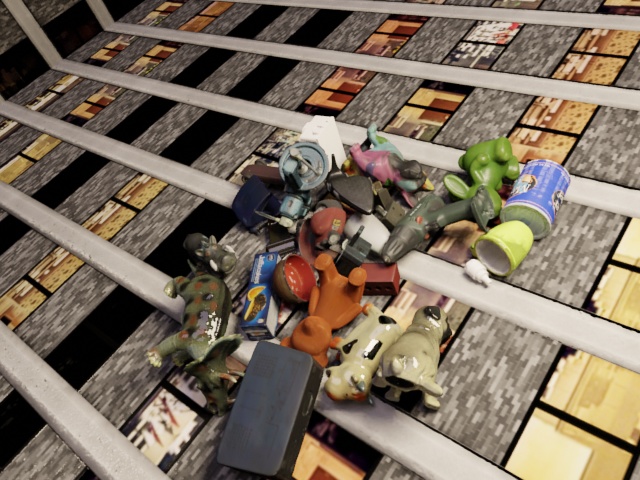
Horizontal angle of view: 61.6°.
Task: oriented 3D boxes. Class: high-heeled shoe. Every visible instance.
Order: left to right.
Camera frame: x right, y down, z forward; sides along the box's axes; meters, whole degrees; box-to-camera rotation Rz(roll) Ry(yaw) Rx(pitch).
[{"bbox_3d":[0.068,-0.097,1.263,0.086,0.145,0.249,-18,46,-7],"label":"high-heeled shoe"}]

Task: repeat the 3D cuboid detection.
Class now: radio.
[{"bbox_3d":[-0.086,0.309,0.978,0.131,0.073,0.229,6,63,25],"label":"radio"}]

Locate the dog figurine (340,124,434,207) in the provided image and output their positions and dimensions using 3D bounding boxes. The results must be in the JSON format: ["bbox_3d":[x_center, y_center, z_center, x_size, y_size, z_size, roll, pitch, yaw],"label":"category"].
[{"bbox_3d":[0.168,-0.161,1.318,0.219,0.191,0.108,42,66,6],"label":"dog figurine"}]

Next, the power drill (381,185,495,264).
[{"bbox_3d":[0.251,-0.032,1.125,0.207,0.086,0.232,-22,17,40],"label":"power drill"}]

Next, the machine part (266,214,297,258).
[{"bbox_3d":[-0.101,-0.006,1.319,0.084,0.039,0.139,-22,46,8],"label":"machine part"}]

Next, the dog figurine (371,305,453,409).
[{"bbox_3d":[0.172,0.180,0.955,0.121,0.172,0.190,10,61,15],"label":"dog figurine"}]

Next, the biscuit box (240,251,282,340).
[{"bbox_3d":[-0.124,0.120,1.196,0.063,0.059,0.203,-7,47,15],"label":"biscuit box"}]

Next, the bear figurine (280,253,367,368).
[{"bbox_3d":[0.004,0.145,1.078,0.120,0.131,0.196,24,55,25],"label":"bear figurine"}]

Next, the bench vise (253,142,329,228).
[{"bbox_3d":[-0.056,-0.143,1.253,0.129,0.240,0.223,33,83,10],"label":"bench vise"}]

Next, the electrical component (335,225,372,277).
[{"bbox_3d":[0.076,0.024,1.137,0.048,0.119,0.075,34,36,0],"label":"electrical component"}]

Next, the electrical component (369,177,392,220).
[{"bbox_3d":[0.138,-0.094,1.268,0.045,0.102,0.078,-32,23,-17],"label":"electrical component"}]

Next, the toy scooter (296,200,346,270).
[{"bbox_3d":[-0.003,-0.004,1.225,0.184,0.075,0.135,-34,49,52],"label":"toy scooter"}]

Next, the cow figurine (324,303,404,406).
[{"bbox_3d":[0.082,0.223,1.010,0.195,0.085,0.127,-44,43,-20],"label":"cow figurine"}]

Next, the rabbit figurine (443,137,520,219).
[{"bbox_3d":[0.359,-0.128,1.199,0.159,0.121,0.170,-1,64,25],"label":"rabbit figurine"}]

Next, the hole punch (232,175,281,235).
[{"bbox_3d":[-0.169,-0.094,1.393,0.116,0.092,0.142,-36,50,-7],"label":"hole punch"}]

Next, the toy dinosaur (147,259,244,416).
[{"bbox_3d":[-0.244,0.158,1.142,0.192,0.131,0.405,-20,48,16],"label":"toy dinosaur"}]

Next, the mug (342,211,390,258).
[{"bbox_3d":[0.107,-0.002,1.206,0.109,0.080,0.107,-43,53,-12],"label":"mug"}]

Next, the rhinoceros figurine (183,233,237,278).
[{"bbox_3d":[-0.259,0.032,1.296,0.073,0.112,0.191,-42,40,-20],"label":"rhinoceros figurine"}]

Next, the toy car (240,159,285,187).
[{"bbox_3d":[-0.122,-0.172,1.468,0.202,0.053,0.089,10,49,24],"label":"toy car"}]

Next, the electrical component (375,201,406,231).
[{"bbox_3d":[0.168,-0.057,1.227,0.021,0.094,0.063,-28,29,53],"label":"electrical component"}]
